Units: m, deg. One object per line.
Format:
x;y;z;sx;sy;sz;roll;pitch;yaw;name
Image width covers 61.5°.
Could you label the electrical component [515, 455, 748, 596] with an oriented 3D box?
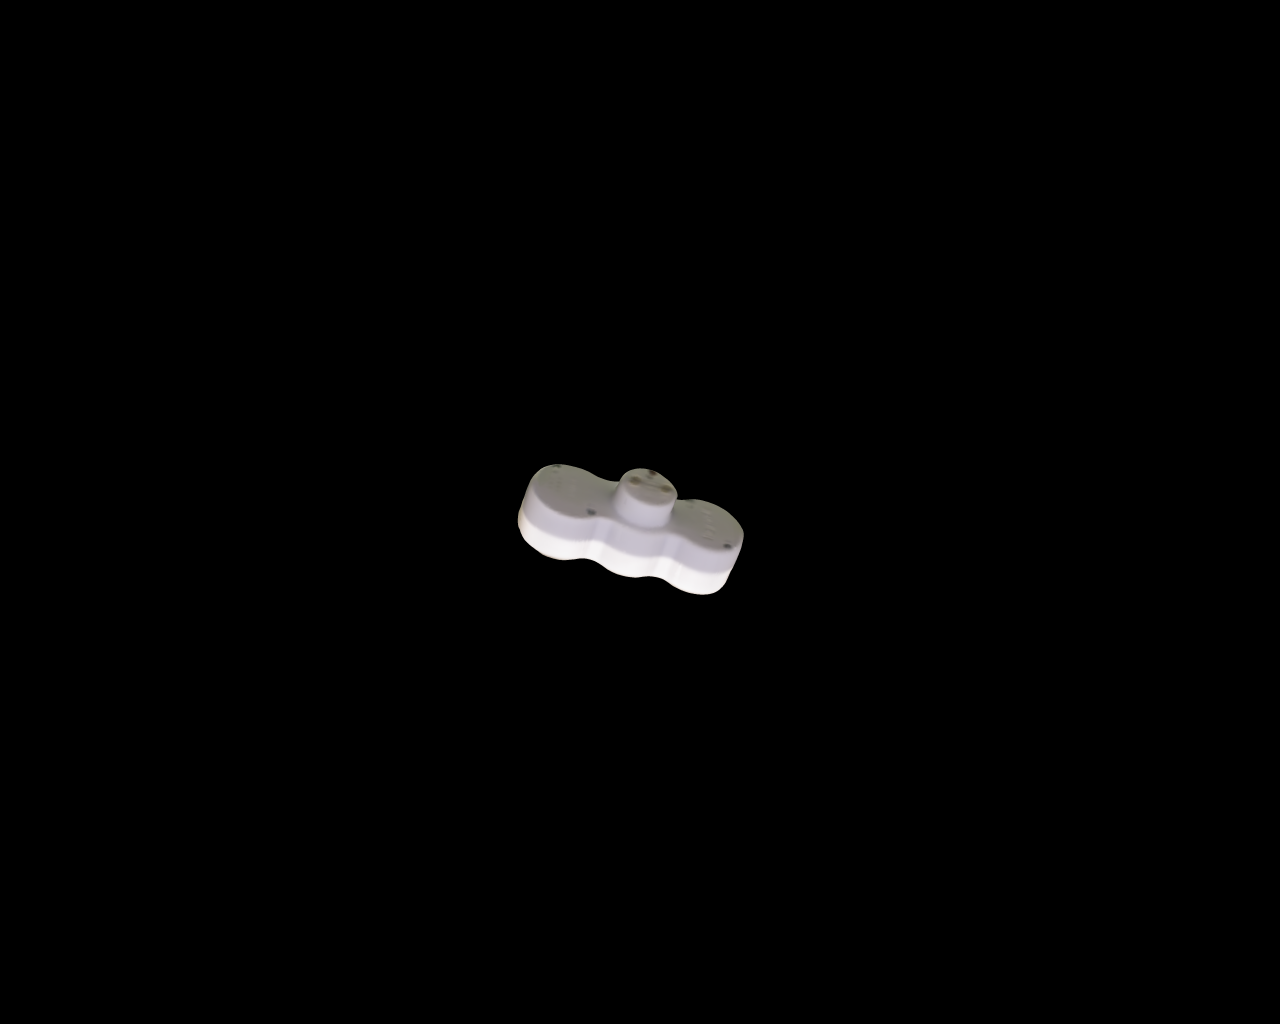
0.001;-0.003;0.650;0.138;0.073;0.052;15;36;-11;electrical component
